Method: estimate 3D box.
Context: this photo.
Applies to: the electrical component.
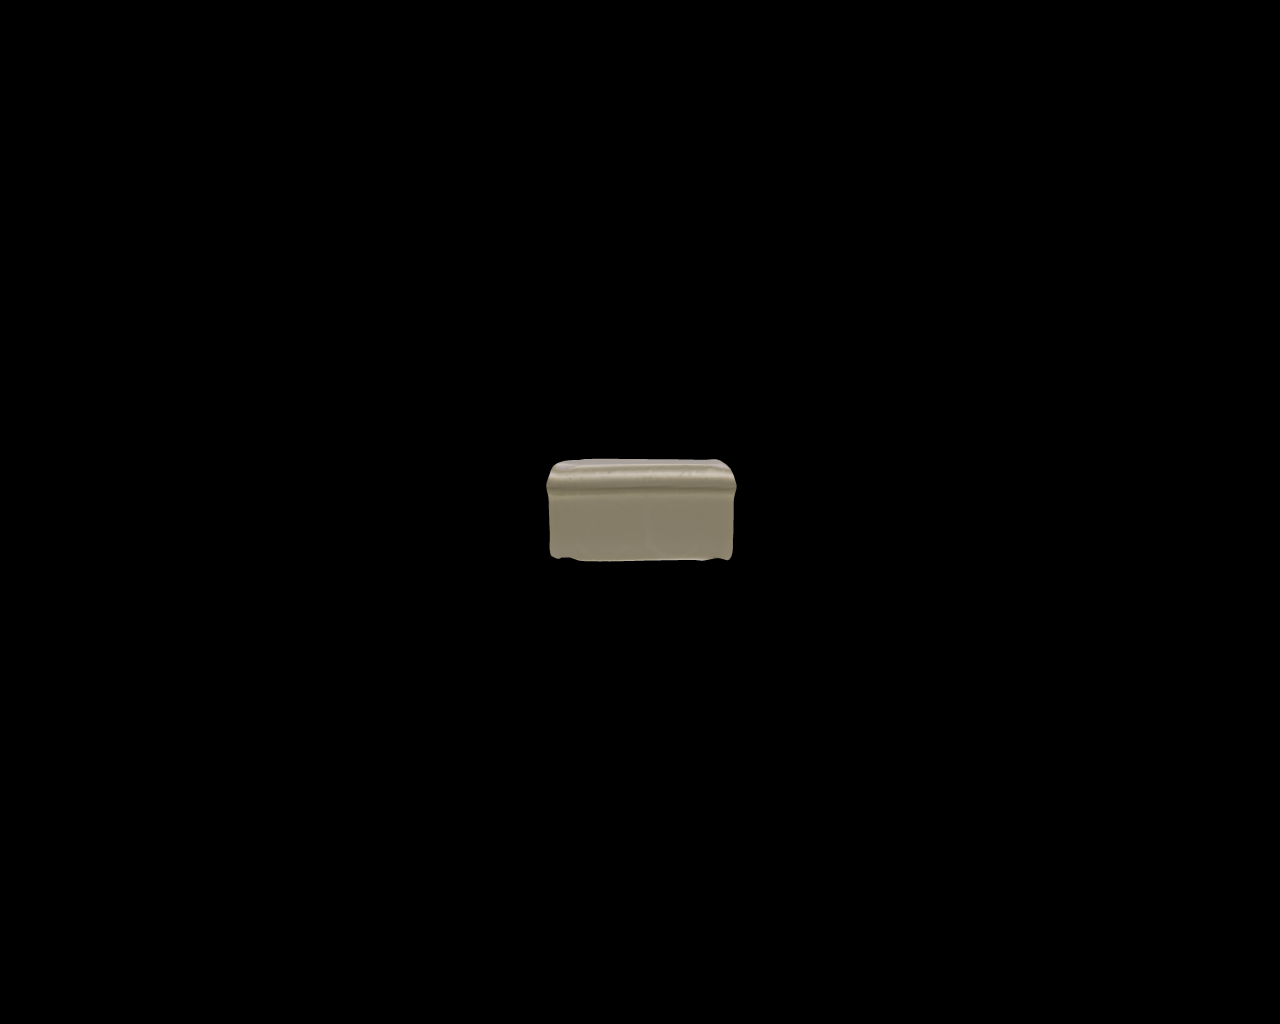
[{"bbox_3d":[0.001,-0.003,0.650,0.109,0.056,0.109,0,5,0],"label":"electrical component"}]
